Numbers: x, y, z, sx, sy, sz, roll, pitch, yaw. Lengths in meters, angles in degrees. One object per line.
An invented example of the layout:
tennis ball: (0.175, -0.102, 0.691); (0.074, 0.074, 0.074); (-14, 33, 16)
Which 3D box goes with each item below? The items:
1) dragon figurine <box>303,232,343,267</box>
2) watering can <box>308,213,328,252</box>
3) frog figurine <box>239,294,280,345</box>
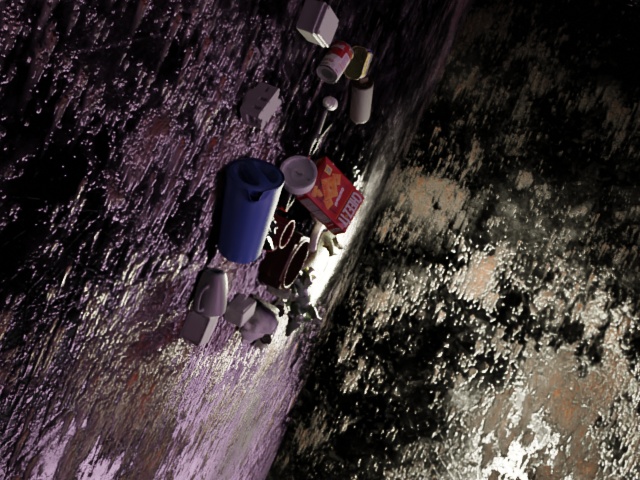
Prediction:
dragon figurine: (0.017, -0.047, 2.107); (0.414, 0.122, 0.240); (-34, 128, -69)
watering can: (0.006, -0.093, 1.839); (0.220, 0.104, 0.354); (74, 25, -66)
frog figurine: (-0.212, 0.278, 1.684); (0.136, 0.124, 0.159); (33, 89, -43)
